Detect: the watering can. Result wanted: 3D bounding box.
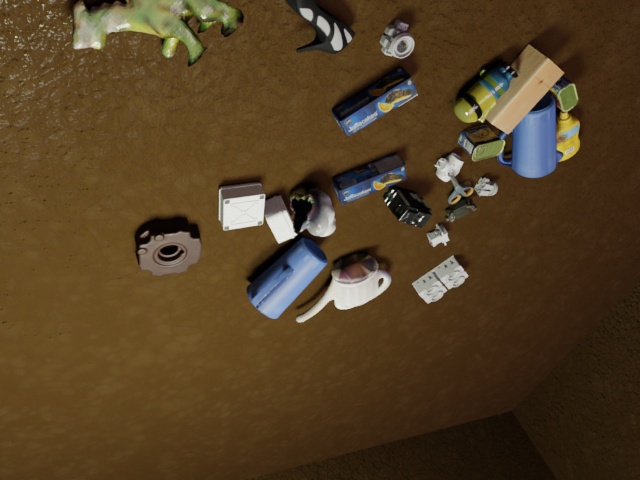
[{"bbox_3d":[0.078,0.163,1.698,0.349,0.219,0.106,-19,48,-11],"label":"watering can"}]

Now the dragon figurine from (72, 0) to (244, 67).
[{"bbox_3d":[-0.256,-0.450,0.882,0.239,0.408,0.125,44,13,-40],"label":"dragon figurine"}]

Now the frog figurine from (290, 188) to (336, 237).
[{"bbox_3d":[0.004,-0.070,1.392,0.159,0.140,0.121,12,-48,-48],"label":"frog figurine"}]
